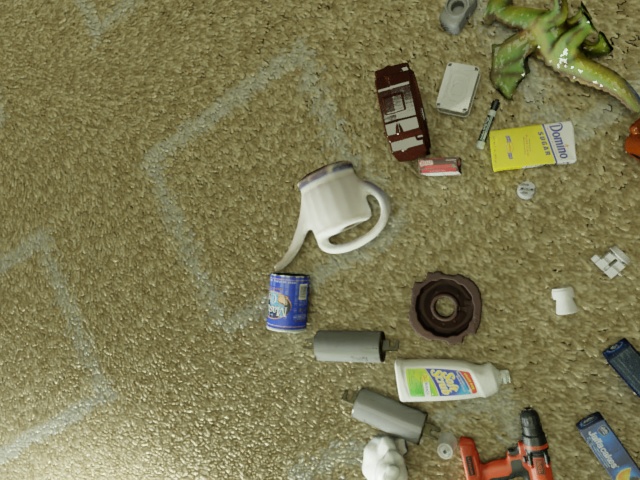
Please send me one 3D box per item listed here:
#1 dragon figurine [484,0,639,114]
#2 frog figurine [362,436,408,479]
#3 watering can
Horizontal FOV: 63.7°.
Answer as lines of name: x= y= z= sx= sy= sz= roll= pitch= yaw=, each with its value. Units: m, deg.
dragon figurine: x=0.506 y=-0.408 z=1.159 sx=0.240 sy=0.123 sz=0.414 roll=-30 pitch=78 yaw=34
frog figurine: x=0.146 y=0.528 z=1.186 sx=0.123 sy=0.159 sz=0.137 roll=22 pitch=96 yaw=20
watering can: x=0.004 y=-0.065 z=1.297 sx=0.345 sy=0.104 sz=0.226 roll=-22 pitch=80 yaw=19
